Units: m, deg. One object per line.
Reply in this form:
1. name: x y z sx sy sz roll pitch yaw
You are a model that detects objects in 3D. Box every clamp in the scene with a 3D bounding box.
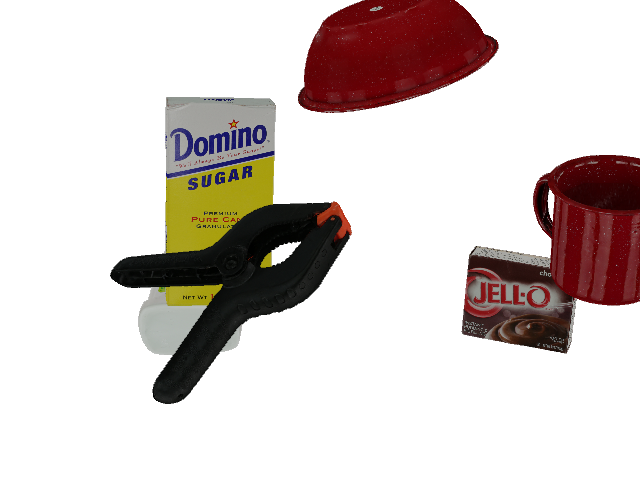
1. clamp: -0.056 0.034 0.711 0.171 0.120 0.039 -24 -31 9

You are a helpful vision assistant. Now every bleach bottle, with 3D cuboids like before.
1. bleach bottle: -0.124 0.015 1.132 0.102 0.068 0.251 -2 36 2

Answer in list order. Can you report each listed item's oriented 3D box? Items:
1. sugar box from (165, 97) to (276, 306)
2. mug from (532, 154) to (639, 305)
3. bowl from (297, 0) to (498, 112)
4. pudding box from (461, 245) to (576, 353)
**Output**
1. sugar box: -0.087 -0.033 0.917 0.093 0.176 0.048 -1 16 -9
2. mug: 0.202 -0.011 0.783 0.093 0.081 0.117 -25 36 -33
3. bowl: 0.052 -0.155 0.826 0.162 0.055 0.162 -16 22 6
4. pudding box: 0.206 0.060 1.098 0.114 0.090 0.039 9 22 17
